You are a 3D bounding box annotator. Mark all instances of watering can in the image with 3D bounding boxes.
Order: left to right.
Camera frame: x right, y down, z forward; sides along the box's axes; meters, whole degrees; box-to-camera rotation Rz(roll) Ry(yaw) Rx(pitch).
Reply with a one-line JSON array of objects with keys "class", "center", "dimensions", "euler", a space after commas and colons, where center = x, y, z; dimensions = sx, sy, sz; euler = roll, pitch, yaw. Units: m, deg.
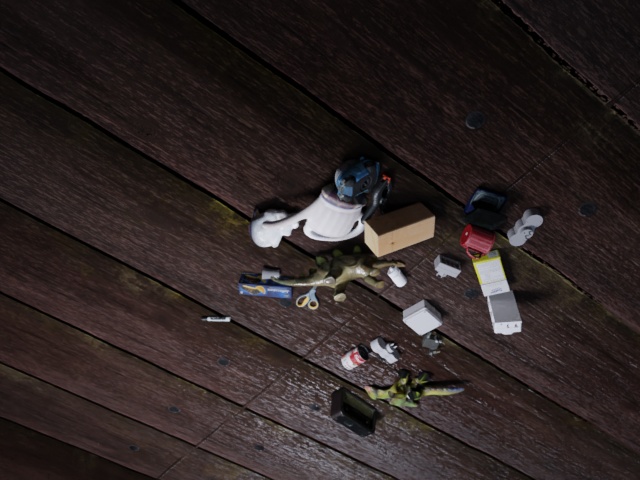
[{"class": "watering can", "center": [0.005, -0.083, 1.658], "dimensions": [0.347, 0.106, 0.219], "euler": [7, 132, -24]}]

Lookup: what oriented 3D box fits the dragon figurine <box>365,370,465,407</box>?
[{"class": "dragon figurine", "center": [0.401, 0.672, 2.247], "dimensions": [0.410, 0.125, 0.237], "euler": [7, 146, 3]}]

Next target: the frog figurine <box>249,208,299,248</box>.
[{"class": "frog figurine", "center": [-0.152, -0.039, 1.724], "dimensions": [0.159, 0.124, 0.135], "euler": [5, 110, 17]}]
